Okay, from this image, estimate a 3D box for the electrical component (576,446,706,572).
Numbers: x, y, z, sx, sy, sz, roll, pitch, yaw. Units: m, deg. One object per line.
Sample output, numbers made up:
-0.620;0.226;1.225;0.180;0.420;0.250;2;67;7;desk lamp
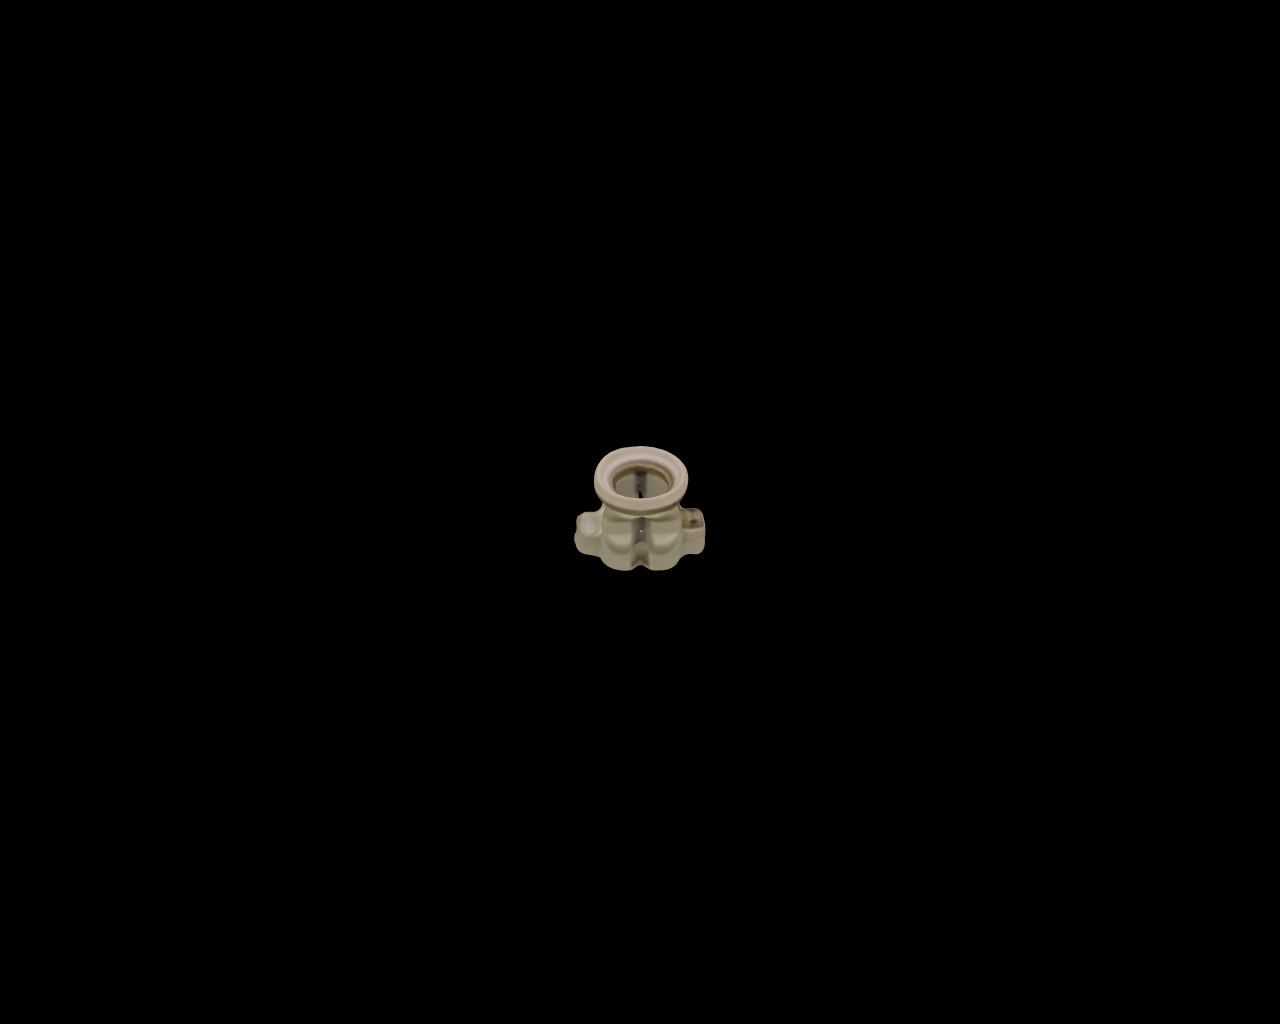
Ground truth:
0.001;-0.003;0.650;0.078;0.056;0.058;0;39;0;electrical component
